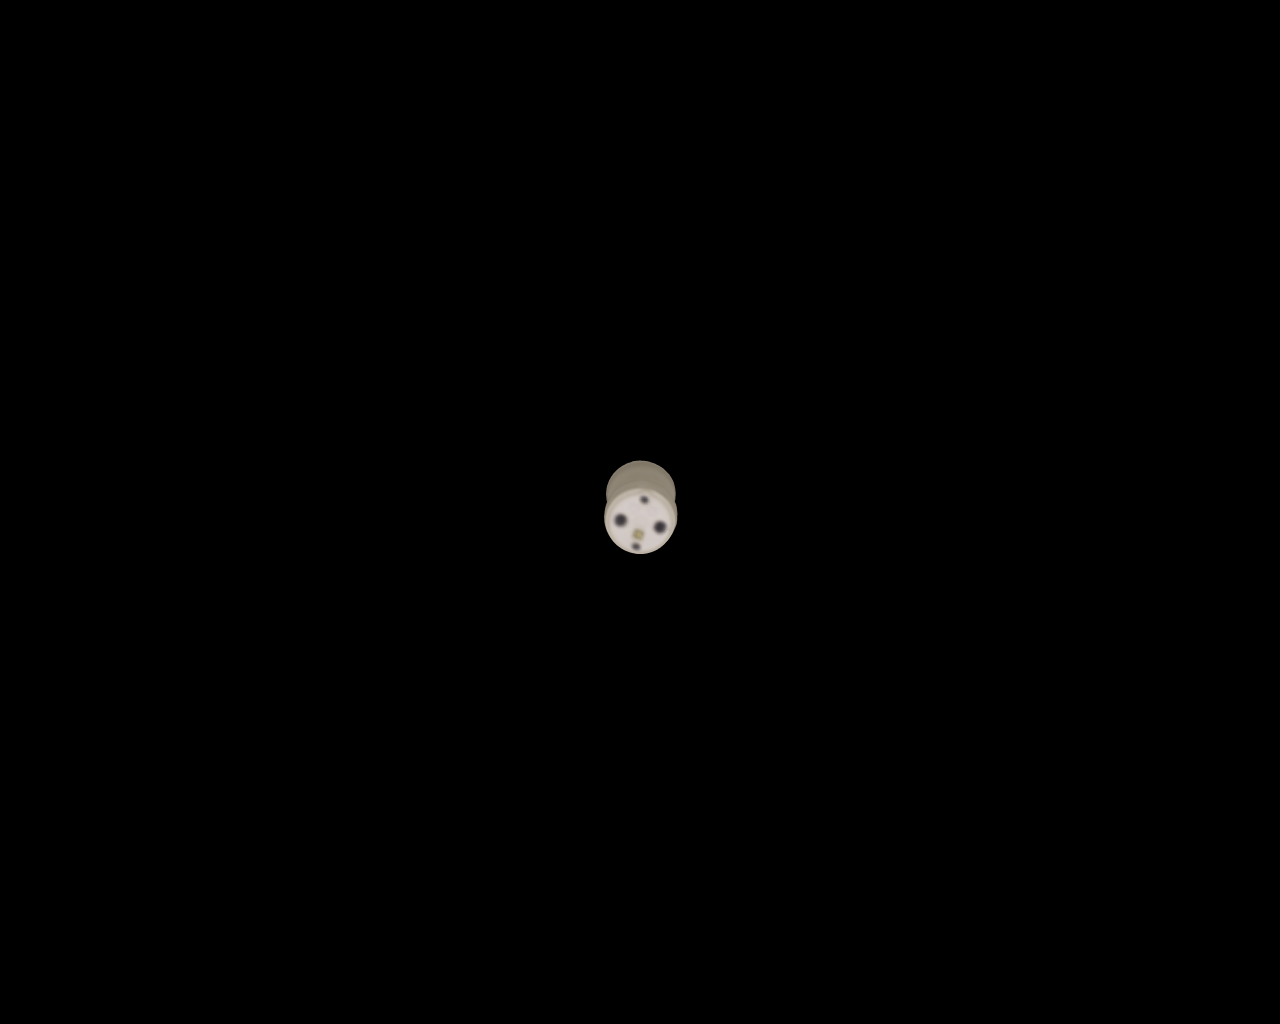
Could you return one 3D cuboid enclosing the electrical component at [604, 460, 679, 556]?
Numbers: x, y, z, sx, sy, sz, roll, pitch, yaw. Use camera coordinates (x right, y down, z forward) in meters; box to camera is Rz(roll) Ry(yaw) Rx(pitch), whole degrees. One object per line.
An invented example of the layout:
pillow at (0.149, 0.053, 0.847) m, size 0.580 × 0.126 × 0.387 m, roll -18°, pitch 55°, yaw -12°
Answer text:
electrical component at (0.001, -0.003, 0.650) m, size 0.045 × 0.044 × 0.055 m, roll 0°, pitch 20°, yaw 0°
